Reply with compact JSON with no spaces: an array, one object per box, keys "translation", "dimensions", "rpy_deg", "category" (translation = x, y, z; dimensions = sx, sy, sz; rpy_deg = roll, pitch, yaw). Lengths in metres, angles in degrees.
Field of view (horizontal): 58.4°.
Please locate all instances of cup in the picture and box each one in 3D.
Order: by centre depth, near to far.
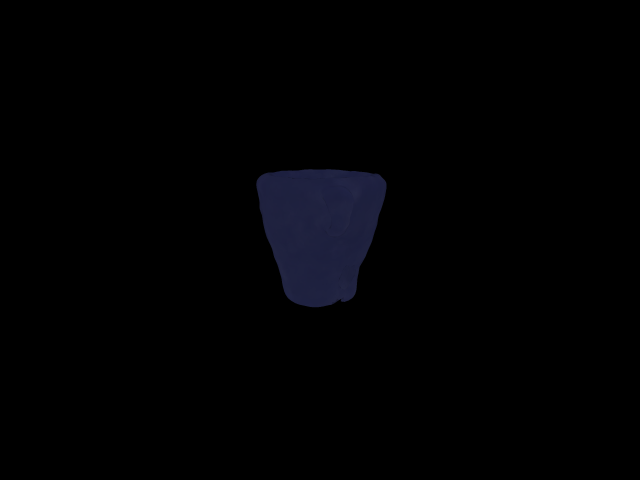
[{"translation":[0.004,0.001,0.400],"dimensions":[0.092,0.095,0.117],"rpy_deg":[-2,12,-11],"category":"cup"}]
